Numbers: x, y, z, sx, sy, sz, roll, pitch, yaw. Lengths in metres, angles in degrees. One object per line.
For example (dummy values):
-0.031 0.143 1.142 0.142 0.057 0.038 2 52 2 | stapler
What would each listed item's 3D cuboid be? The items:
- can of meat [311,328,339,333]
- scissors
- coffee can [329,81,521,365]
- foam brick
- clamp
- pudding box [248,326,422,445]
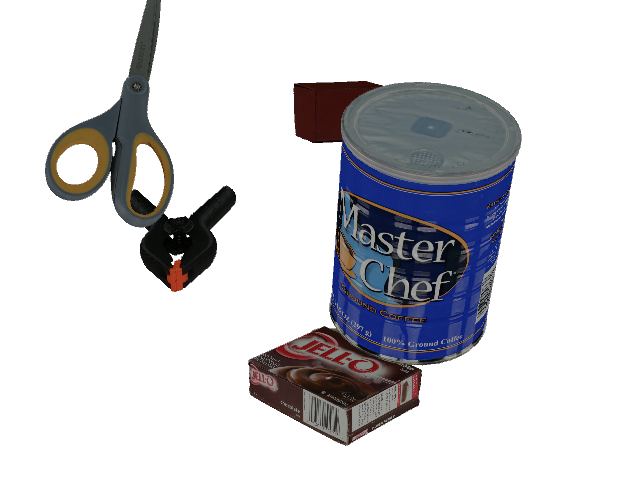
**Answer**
0.034 0.158 1.306 0.102 0.084 0.057 2 24 -15 | can of meat
-0.150 -0.101 0.760 0.096 0.202 0.016 -1 -25 -20 | scissors
0.060 -0.010 0.647 0.103 0.140 0.103 2 37 -2 | coffee can
0.019 -0.123 1.016 0.078 0.051 0.053 -5 16 -22 | foam brick
-0.140 -0.009 1.128 0.120 0.039 0.171 -12 38 -7 | clamp
0.011 0.114 0.863 0.114 0.039 0.089 23 32 39 | pudding box
